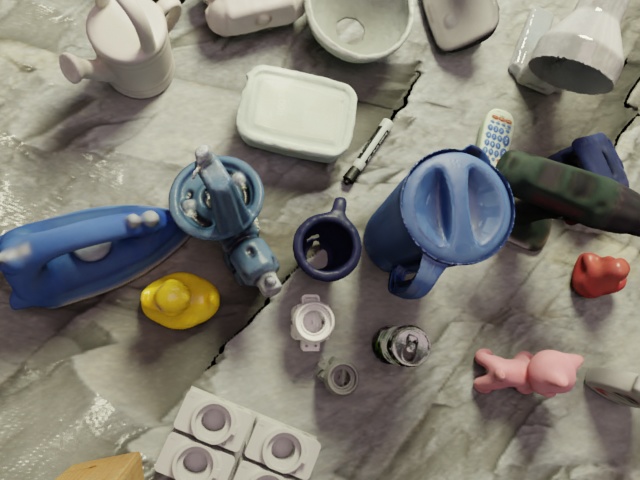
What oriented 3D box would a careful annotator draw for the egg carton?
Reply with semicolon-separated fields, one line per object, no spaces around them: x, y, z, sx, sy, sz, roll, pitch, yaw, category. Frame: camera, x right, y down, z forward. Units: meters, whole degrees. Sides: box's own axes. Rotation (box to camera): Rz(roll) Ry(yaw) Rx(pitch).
-0.101;-0.360;0.846;0.150;0.069;0.107;-19;84;-12;egg carton

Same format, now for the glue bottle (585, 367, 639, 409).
0.447;0.207;0.789;0.078;0.173;0.037;27;77;-4;glue bottle

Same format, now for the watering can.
-0.252;-0.262;0.741;0.101;0.194;0.173;26;77;-4;watering can

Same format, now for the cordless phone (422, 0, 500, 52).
0.226;-0.380;0.845;0.094;0.185;0.147;-15;83;-11;cordless phone

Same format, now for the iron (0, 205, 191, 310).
-0.280;0.000;0.720;0.258;0.141;0.118;-19;84;-12;iron

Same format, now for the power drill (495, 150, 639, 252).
0.330;-0.044;0.794;0.230;0.208;0.076;23;78;-5;power drill

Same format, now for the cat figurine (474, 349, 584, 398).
0.294;0.186;0.796;0.128;0.117;0.067;1;80;-9;cat figurine

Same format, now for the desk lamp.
0.368;-0.296;0.840;0.118;0.213;0.203;23;78;-5;desk lamp

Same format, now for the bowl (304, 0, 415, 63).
0.054;-0.336;0.865;0.167;0.074;0.167;2;80;-9;bowl

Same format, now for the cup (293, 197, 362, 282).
0.007;0.003;0.791;0.092;0.095;0.118;17;78;-6;cup

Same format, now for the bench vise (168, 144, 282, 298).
-0.101;-0.034;0.715;0.207;0.219;0.121;41;77;-1;bench vise

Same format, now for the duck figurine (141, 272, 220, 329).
-0.185;0.078;0.751;0.104;0.086;0.077;1;80;-9;duck figurine

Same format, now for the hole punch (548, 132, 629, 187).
0.423;-0.111;0.881;0.101;0.091;0.109;-22;85;-12;hole punch

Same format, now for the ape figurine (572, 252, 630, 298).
0.425;0.050;0.854;0.076;0.092;0.078;-36;88;-13;ape figurine

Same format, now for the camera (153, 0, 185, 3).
-0.242;-0.413;0.816;0.143;0.100;0.137;-5;81;-10;camera
